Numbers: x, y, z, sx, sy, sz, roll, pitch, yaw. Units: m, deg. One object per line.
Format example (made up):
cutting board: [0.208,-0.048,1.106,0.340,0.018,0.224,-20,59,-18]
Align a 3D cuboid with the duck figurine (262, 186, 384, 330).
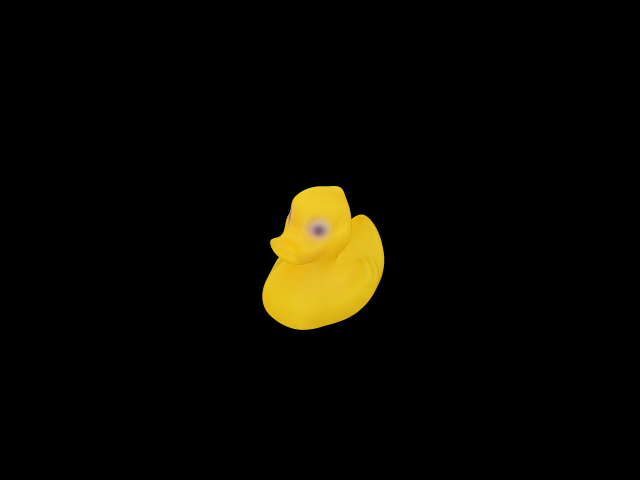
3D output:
duck figurine: [0.004,0.001,0.400,0.077,0.086,0.105,27,44,33]
